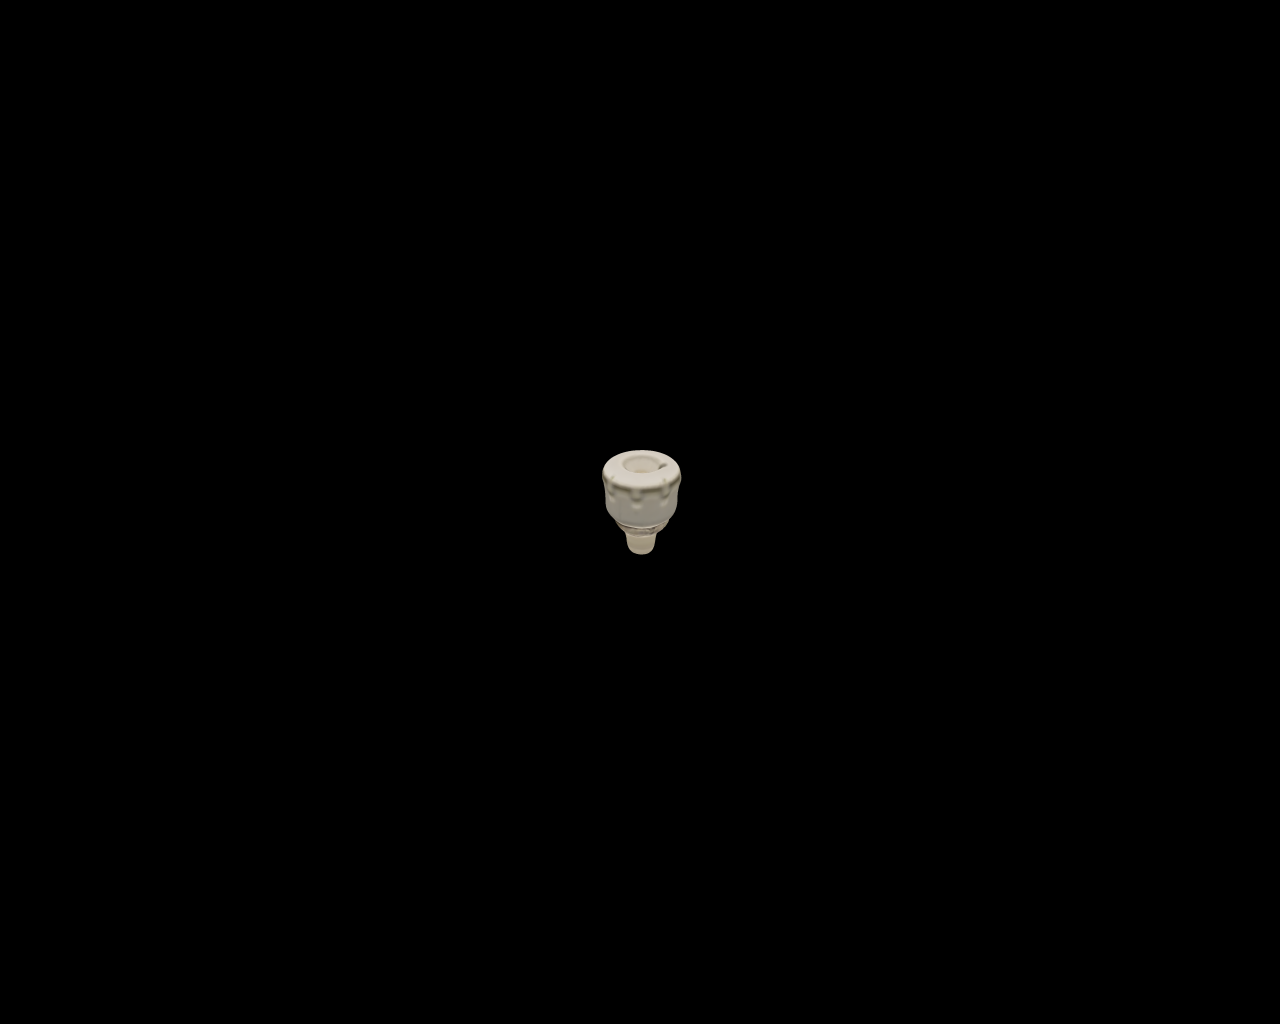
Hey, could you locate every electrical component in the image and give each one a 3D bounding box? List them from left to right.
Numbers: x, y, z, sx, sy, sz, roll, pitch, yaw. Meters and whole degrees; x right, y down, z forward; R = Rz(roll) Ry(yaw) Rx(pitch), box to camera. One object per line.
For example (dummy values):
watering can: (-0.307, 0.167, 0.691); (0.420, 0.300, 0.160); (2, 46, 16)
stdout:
electrical component: (0.001, -0.003, 0.650); (0.048, 0.062, 0.048); (0, 29, 0)
